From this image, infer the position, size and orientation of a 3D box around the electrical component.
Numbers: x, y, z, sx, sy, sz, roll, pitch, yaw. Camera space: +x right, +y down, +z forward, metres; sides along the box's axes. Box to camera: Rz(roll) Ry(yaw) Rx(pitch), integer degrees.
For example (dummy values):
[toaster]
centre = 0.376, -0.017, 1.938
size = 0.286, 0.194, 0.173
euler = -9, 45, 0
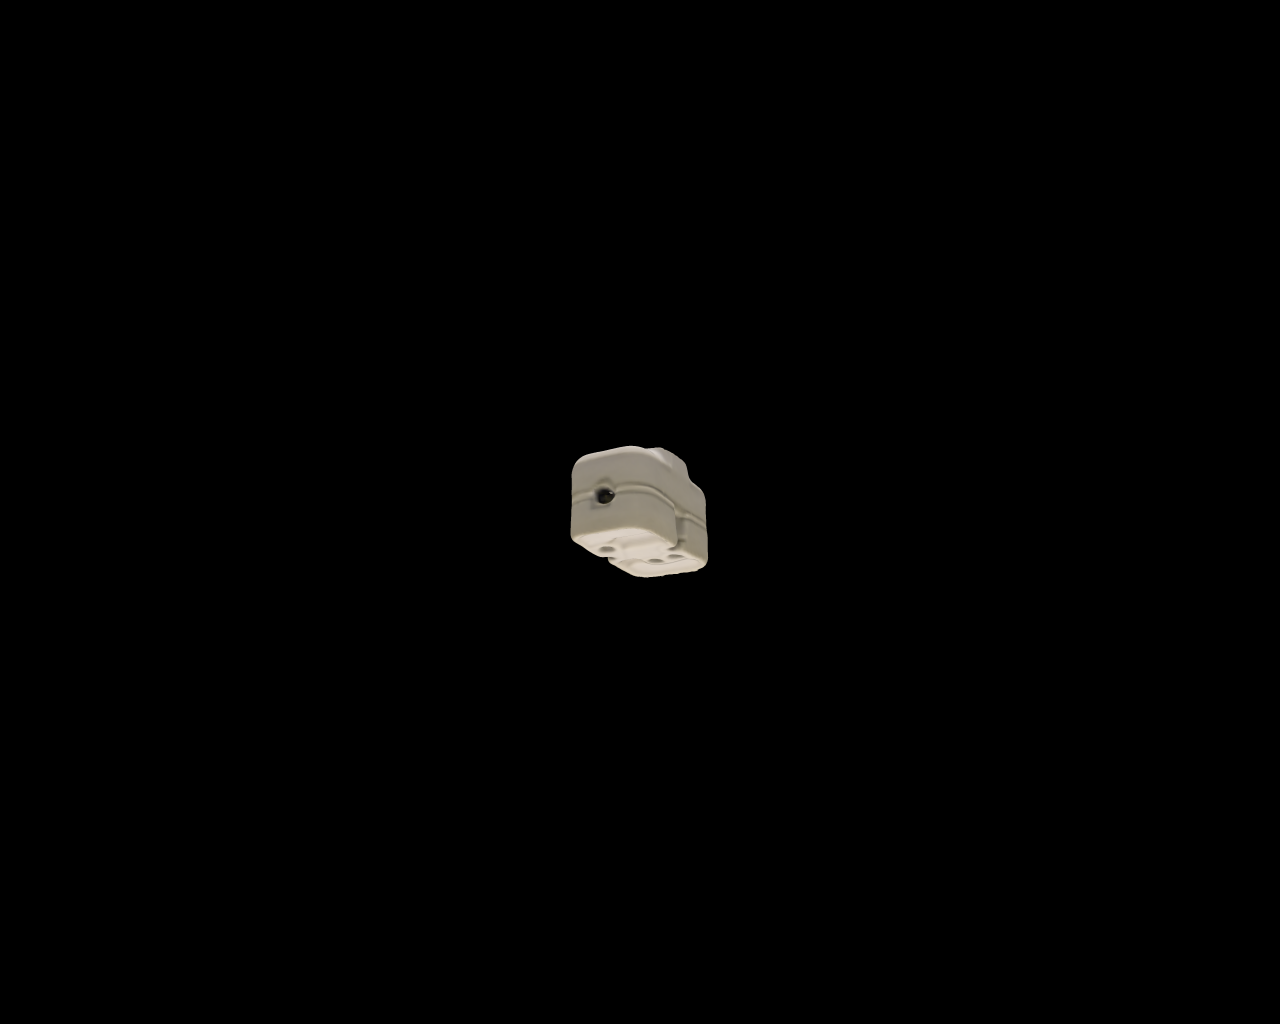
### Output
[electrical component]
centre = 0.001, -0.003, 0.650
size = 0.053, 0.059, 0.095
euler = -10, -23, 26
